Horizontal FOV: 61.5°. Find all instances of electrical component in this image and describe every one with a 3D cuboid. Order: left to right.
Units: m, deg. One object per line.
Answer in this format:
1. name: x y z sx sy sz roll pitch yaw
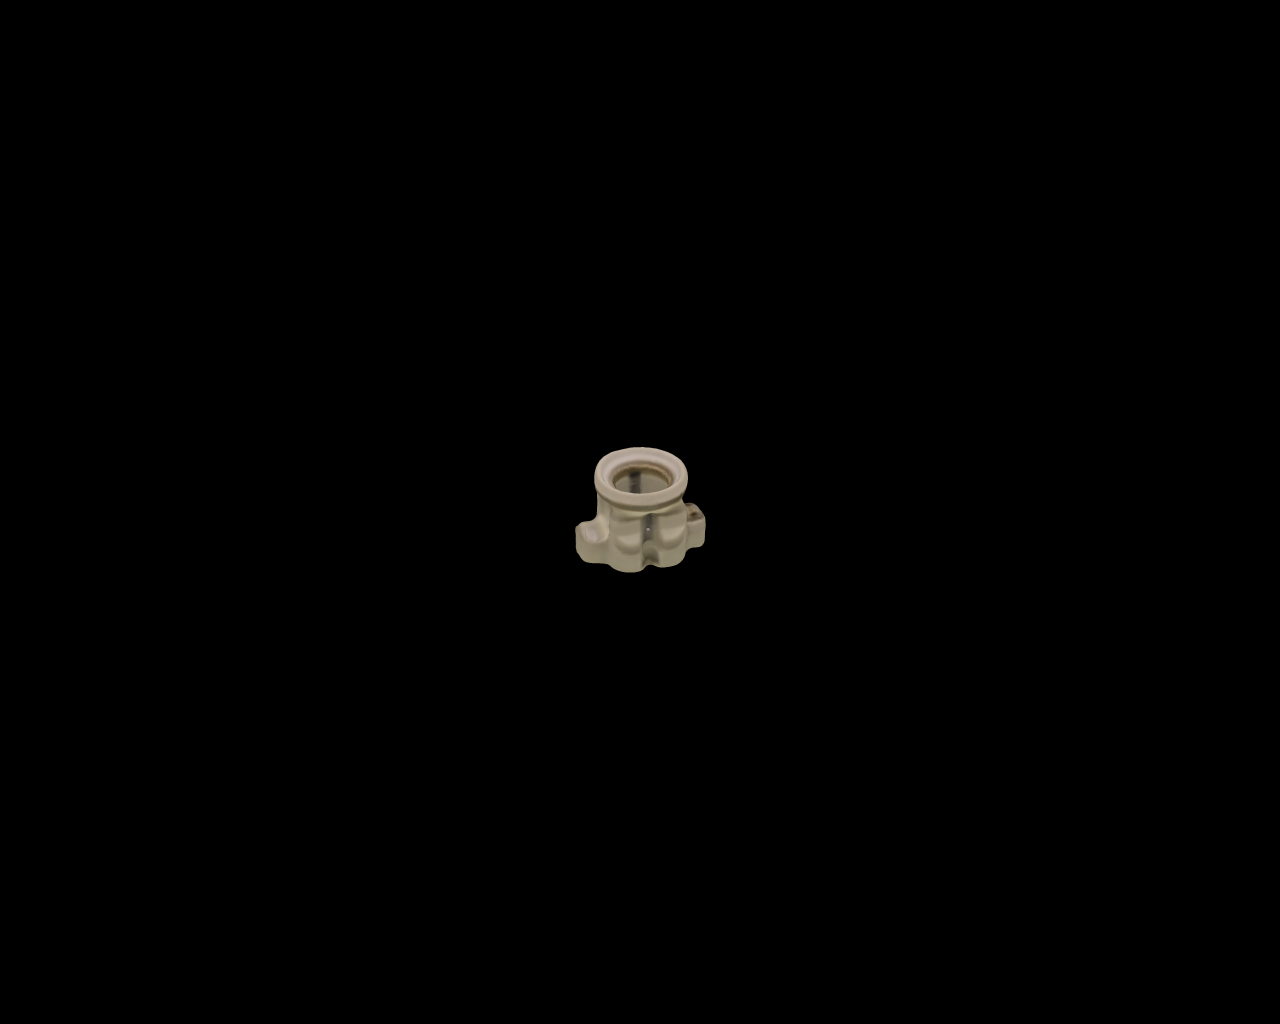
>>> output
1. electrical component: 0.001 -0.003 0.650 0.078 0.056 0.058 -8 36 -11
